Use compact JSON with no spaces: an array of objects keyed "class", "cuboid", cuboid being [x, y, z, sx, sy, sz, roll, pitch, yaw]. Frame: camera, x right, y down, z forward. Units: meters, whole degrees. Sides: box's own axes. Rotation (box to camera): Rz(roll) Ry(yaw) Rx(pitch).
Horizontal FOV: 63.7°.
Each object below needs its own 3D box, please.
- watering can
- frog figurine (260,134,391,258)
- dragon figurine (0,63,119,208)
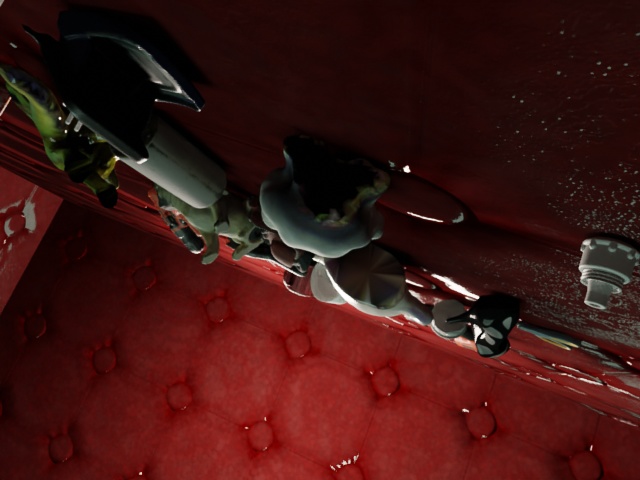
[{"class":"watering can","cuboid":[0.055,0.057,0.962,0.350,0.105,0.221,30,171,18]},{"class":"frog figurine","cuboid":[0.002,-0.029,0.576,0.137,0.125,0.156,4,158,-5]},{"class":"dragon figurine","cuboid":[-0.413,-0.174,0.812,0.244,0.124,0.402,28,163,21]}]
